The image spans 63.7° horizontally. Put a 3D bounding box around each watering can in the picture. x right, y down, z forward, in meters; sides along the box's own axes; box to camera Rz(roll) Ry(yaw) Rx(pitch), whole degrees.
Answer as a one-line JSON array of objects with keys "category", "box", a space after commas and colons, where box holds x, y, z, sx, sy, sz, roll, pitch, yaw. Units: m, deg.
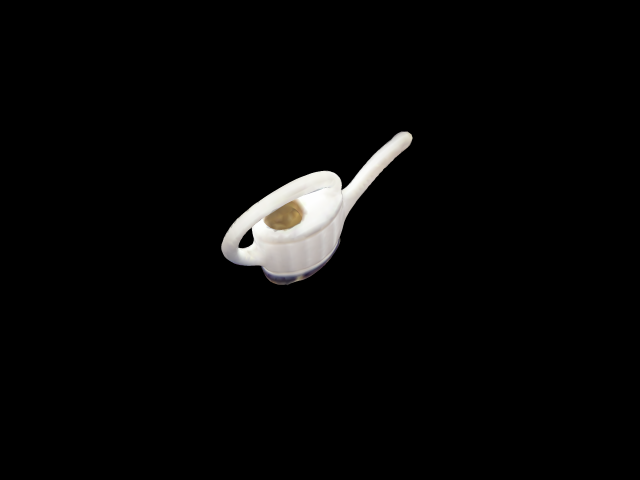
[{"category": "watering can", "box": [0.003, -0.043, 0.850, 0.350, 0.105, 0.219, -28, -26, -16]}]
